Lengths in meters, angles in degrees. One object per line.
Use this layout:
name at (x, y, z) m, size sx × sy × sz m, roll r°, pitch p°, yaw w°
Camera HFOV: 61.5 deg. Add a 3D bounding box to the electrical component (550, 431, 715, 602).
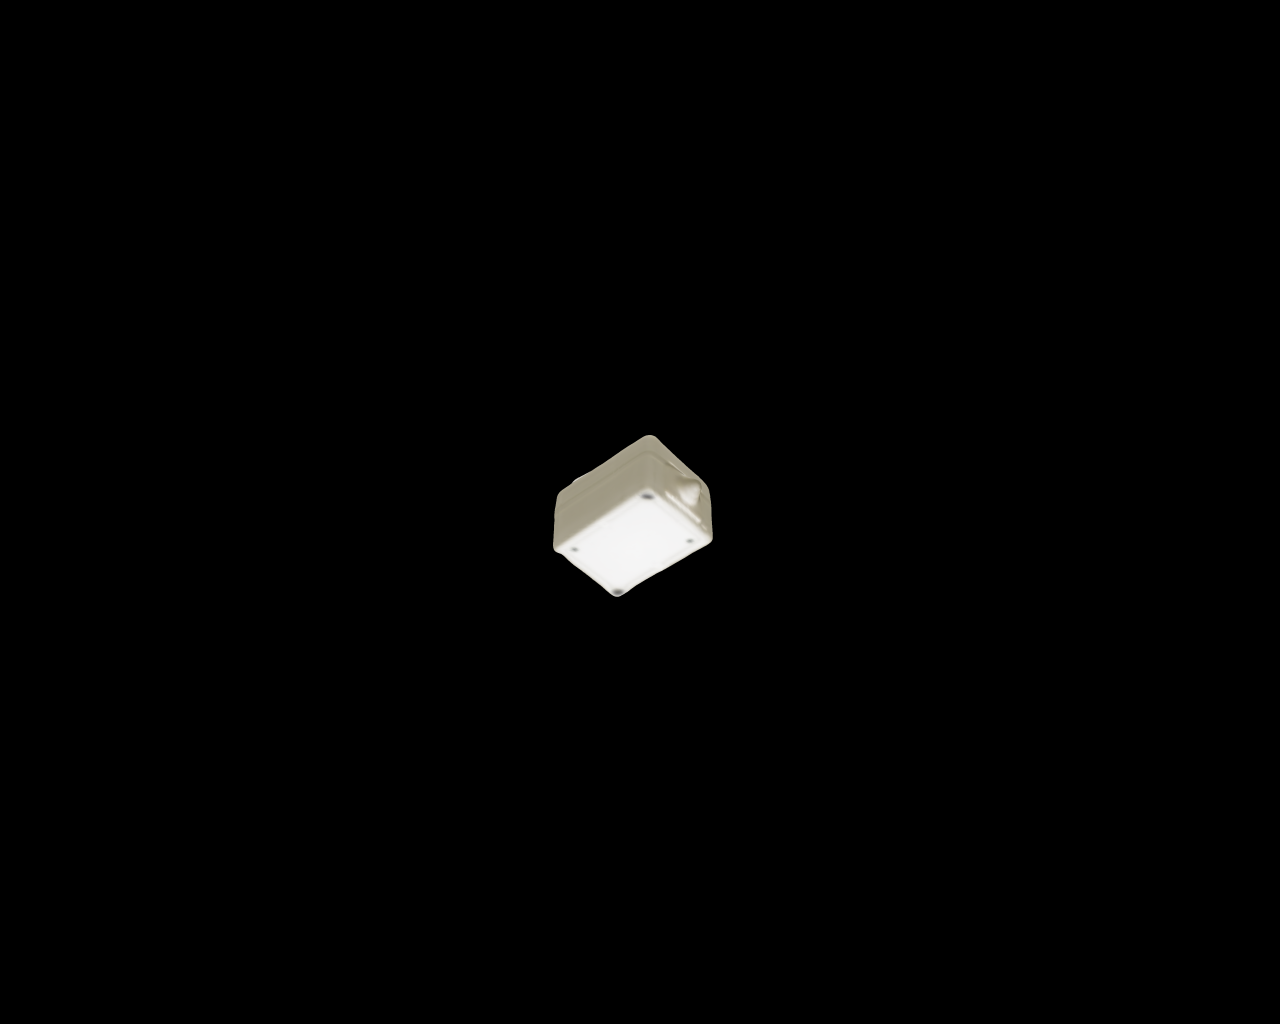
electrical component at (0.001, -0.003, 0.650) m, size 0.096 × 0.061 × 0.061 m, roll -32°, pitch -54°, yaw 27°
